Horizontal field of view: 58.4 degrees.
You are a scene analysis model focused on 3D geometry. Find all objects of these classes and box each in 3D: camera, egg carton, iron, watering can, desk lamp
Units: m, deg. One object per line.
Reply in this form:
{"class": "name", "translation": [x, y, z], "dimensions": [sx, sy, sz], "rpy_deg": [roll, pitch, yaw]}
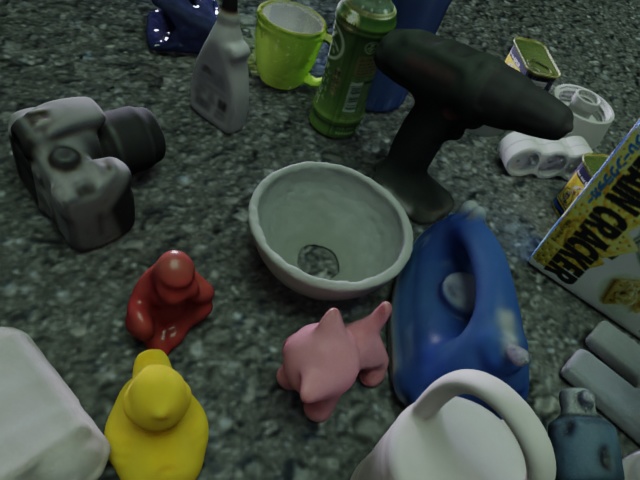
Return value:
{"class": "camera", "translation": [-0.219, -0.086, 0.571], "dimensions": [0.137, 0.101, 0.143], "rpy_deg": [-27, 62, -34]}
{"class": "egg carton", "translation": [-0.226, 0.134, 0.399], "dimensions": [0.150, 0.069, 0.107], "rpy_deg": [42, 51, 19]}
{"class": "iron", "translation": [0.136, 0.047, 0.540], "dimensions": [0.119, 0.141, 0.258], "rpy_deg": [9, 48, -10]}
{"class": "watering can", "translation": [0.085, 0.163, 0.387], "dimensions": [0.100, 0.194, 0.173], "rpy_deg": [35, 49, 14]}
{"class": "desk lamp", "translation": [0.365, 0.117, 0.502], "dimensions": [0.203, 0.213, 0.118], "rpy_deg": [42, 51, 19]}

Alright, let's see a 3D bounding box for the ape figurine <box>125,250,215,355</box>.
{"class": "ape figurine", "translation": [-0.128, 0.045, 0.491], "dimensions": [0.078, 0.092, 0.076], "rpy_deg": [-6, 52, -22]}

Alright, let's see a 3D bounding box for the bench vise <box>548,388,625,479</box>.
{"class": "bench vise", "translation": [0.208, 0.190, 0.385], "dimensions": [0.122, 0.220, 0.207], "rpy_deg": [-8, 53, -23]}

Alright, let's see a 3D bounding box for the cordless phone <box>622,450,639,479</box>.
{"class": "cordless phone", "translation": [0.322, 0.209, 0.428], "dimensions": [0.094, 0.185, 0.147], "rpy_deg": [3, 49, -14]}

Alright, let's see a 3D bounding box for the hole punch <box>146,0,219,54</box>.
{"class": "hole punch", "translation": [-0.187, -0.320, 0.791], "dimensions": [0.101, 0.091, 0.108], "rpy_deg": [-1, 50, -18]}

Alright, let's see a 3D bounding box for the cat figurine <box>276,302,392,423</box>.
{"class": "cat figurine", "translation": [0.014, 0.093, 0.477], "dimensions": [0.128, 0.118, 0.067], "rpy_deg": [-29, 63, -35]}

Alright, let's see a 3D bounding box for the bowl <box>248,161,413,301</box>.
{"class": "bowl", "translation": [0.005, 0.002, 0.583], "dimensions": [0.167, 0.075, 0.167], "rpy_deg": [9, 48, -10]}

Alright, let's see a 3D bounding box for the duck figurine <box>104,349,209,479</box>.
{"class": "duck figurine", "translation": [-0.120, 0.131, 0.424], "dimensions": [0.078, 0.086, 0.104], "rpy_deg": [-5, 52, -21]}

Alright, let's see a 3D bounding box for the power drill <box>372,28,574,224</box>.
{"class": "power drill", "translation": [0.142, -0.122, 0.643], "dimensions": [0.076, 0.208, 0.229], "rpy_deg": [-30, 64, -35]}

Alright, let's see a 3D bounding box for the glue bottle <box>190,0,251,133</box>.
{"class": "glue bottle", "translation": [-0.111, -0.212, 0.665], "dimensions": [0.078, 0.173, 0.037], "rpy_deg": [38, 50, 17]}
